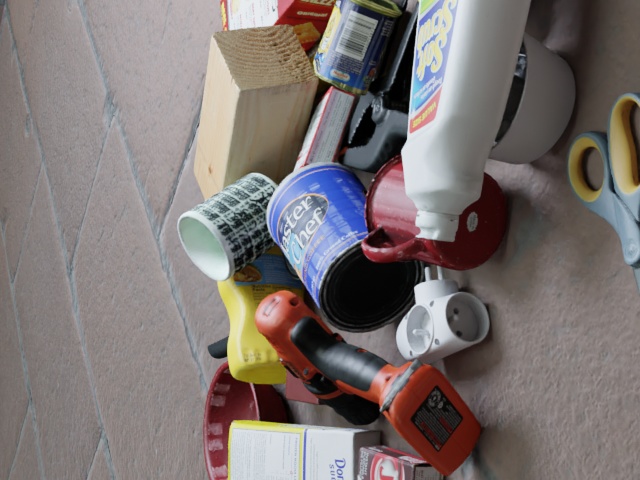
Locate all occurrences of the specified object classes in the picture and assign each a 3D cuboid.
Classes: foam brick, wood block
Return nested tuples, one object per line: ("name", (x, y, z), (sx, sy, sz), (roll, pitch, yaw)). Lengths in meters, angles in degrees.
("foam brick", (0.005, 0.135, 1.055), (0.078, 0.052, 0.051), (173, 100, -64))
("wood block", (-0.074, -0.121, 1.152), (0.206, 0.090, 0.091), (106, 146, -49))

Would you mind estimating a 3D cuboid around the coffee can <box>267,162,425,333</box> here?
("coffee can", (0.021, 0.004, 0.987), (0.140, 0.102, 0.103), (55, 134, 51))

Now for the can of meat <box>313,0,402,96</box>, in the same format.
("can of meat", (0.032, -0.190, 1.005), (0.102, 0.057, 0.084), (-95, 26, -70))

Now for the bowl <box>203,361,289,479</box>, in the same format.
("bowl", (-0.078, 0.217, 1.205), (0.162, 0.055, 0.162), (-15, 73, 62))

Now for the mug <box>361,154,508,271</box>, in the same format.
("mug", (0.087, -0.016, 0.855), (0.082, 0.117, 0.093), (17, 132, 58))

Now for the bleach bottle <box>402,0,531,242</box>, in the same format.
("bleach bottle", (0.104, -0.123, 0.762), (0.103, 0.068, 0.251), (-165, 82, -69))

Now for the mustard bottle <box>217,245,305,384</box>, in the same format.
("mustard bottle", (-0.061, 0.058, 1.148), (0.058, 0.096, 0.191), (-52, 42, 50))

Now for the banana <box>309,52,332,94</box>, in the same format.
("banana", (0.006, -0.192, 1.124), (0.198, 0.037, 0.069), (-37, 35, 54))

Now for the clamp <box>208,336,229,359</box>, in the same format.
("clamp", (-0.087, 0.113, 1.255), (0.172, 0.039, 0.120), (46, 128, 56))

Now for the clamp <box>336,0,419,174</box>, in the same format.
("clamp", (0.071, -0.113, 0.972), (0.210, 0.036, 0.164), (129, 145, -51))

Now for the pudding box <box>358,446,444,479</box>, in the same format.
("pudding box", (0.067, 0.243, 0.932), (0.090, 0.039, 0.113), (-2, 84, 63))

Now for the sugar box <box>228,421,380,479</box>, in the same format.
("sugar box", (-0.018, 0.228, 1.045), (0.177, 0.048, 0.093), (-4, 83, 42))

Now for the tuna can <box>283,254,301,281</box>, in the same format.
("tuna can", (-0.007, 0.001, 1.120), (0.086, 0.033, 0.086), (-16, 72, 62))

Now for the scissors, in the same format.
("scissors", (0.203, 0.002, 0.725), (0.096, 0.016, 0.202), (172, 101, -64))

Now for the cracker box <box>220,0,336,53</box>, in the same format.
("cracker box", (-0.041, -0.291, 1.188), (0.214, 0.072, 0.164), (-37, 55, 55))

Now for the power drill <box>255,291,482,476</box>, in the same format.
("power drill", (0.044, 0.129, 0.905), (0.188, 0.184, 0.057), (21, 68, 47))

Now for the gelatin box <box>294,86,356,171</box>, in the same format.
("gelatin box", (0.004, -0.103, 1.074), (0.073, 0.030, 0.089), (152, 138, -78))
